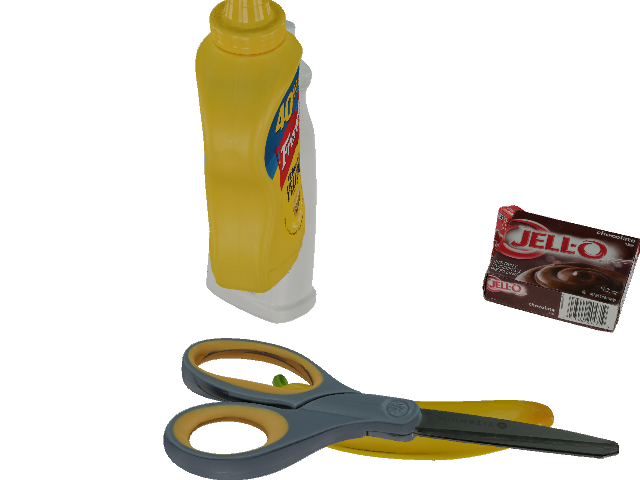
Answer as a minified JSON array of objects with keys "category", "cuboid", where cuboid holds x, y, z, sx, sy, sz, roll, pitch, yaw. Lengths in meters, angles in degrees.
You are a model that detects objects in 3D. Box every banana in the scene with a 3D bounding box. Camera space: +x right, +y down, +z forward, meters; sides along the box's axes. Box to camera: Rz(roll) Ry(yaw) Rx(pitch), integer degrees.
[{"category":"banana","cuboid":[0.048,0.114,0.694,0.198,0.037,0.069,6,31,20]}]

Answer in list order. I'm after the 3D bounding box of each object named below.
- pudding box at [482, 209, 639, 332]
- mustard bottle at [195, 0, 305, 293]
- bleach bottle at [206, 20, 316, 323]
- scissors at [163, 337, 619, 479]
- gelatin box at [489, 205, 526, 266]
[{"category":"pudding box","cuboid":[0.204,0.024,0.902,0.114,0.039,0.090,16,45,18]},{"category":"mustard bottle","cuboid":[-0.039,-0.066,0.620,0.058,0.192,0.096,9,44,10]},{"category":"bleach bottle","cuboid":[-0.042,-0.061,0.913,0.103,0.251,0.067,23,30,30]},{"category":"scissors","cuboid":[0.019,0.087,0.466,0.202,0.016,0.096,15,34,22]},{"category":"gelatin box","cuboid":[0.227,0.015,1.208,0.030,0.089,0.073,-10,32,-25]}]
